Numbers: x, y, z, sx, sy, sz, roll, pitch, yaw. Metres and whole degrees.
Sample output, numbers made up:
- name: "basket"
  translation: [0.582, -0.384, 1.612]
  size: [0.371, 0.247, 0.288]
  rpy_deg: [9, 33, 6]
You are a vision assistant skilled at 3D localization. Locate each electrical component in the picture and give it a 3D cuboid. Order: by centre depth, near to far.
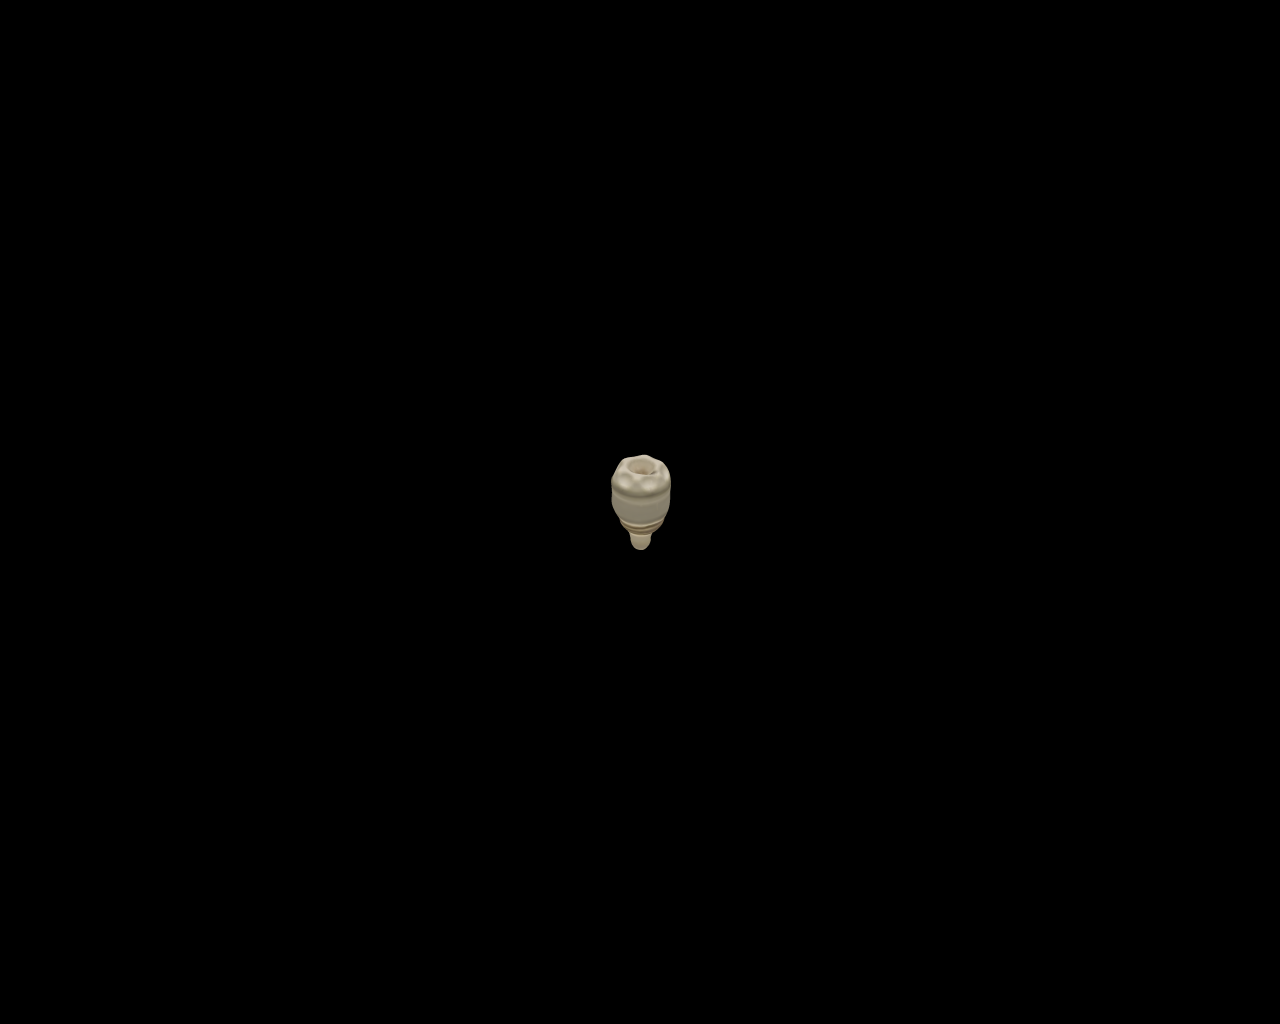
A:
- name: "electrical component"
  translation: [0.001, -0.003, 0.650]
  size: [0.035, 0.061, 0.035]
  rpy_deg: [0, 34, 0]
